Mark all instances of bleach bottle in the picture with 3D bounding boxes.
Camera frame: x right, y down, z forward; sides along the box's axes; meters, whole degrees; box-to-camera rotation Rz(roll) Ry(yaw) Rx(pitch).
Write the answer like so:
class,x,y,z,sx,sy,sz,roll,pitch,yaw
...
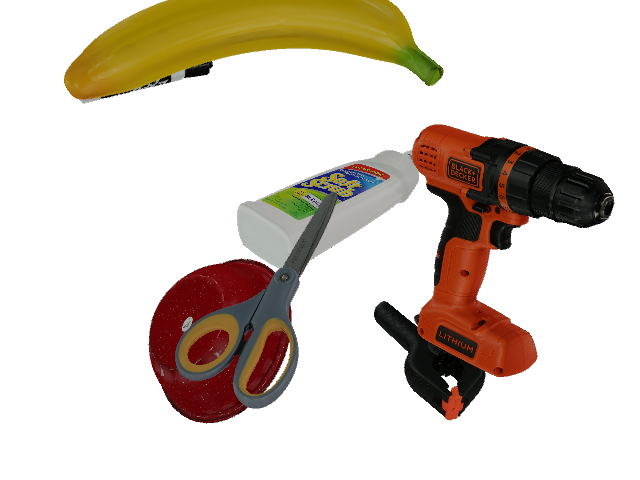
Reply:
class,x,y,z,sx,sy,sz,roll,pitch,yaw
bleach bottle,0.025,-0.053,1.297,0.250,0.068,0.103,-30,44,-32

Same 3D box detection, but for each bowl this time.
class,x,y,z,sx,sy,sz,roll,pitch,yaw
bowl,-0.106,0.084,0.985,0.162,0.162,0.055,0,-22,39

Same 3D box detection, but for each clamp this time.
class,x,y,z,sx,sy,sz,roll,pitch,yaw
clamp,0.130,0.113,1.074,0.120,0.039,0.171,-7,35,-9

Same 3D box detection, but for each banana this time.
class,x,y,z,sx,sy,sz,roll,pitch,yaw
banana,-0.036,-0.109,0.566,0.197,0.037,0.069,-5,45,-9

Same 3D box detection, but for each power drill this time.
class,x,y,z,sx,sy,sz,roll,pitch,yaw
power drill,0.146,0.011,0.860,0.057,0.188,0.185,-14,28,-37

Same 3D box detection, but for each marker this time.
class,x,y,z,sx,sy,sz,roll,pitch,yaw
marker,-0.147,-0.138,0.905,0.120,0.020,0.020,-18,8,-27

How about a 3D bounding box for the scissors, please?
class,x,y,z,sx,sy,sz,roll,pitch,yaw
scissors,-0.046,0.036,0.780,0.096,0.201,0.016,0,-43,11
